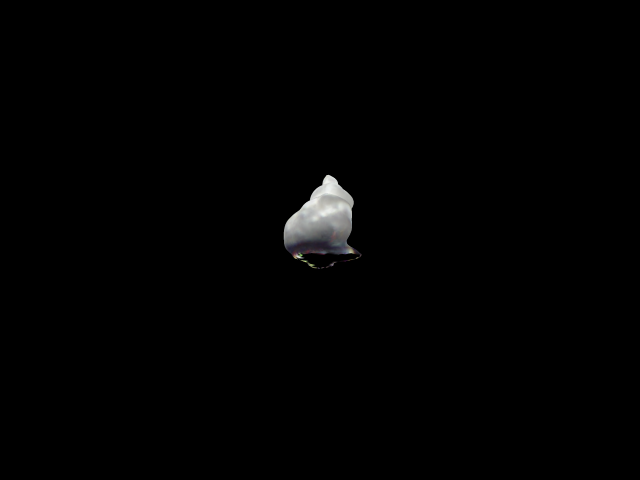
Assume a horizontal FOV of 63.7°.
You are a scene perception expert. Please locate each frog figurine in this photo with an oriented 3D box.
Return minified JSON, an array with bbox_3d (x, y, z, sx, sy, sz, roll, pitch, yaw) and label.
[{"bbox_3d":[0.003,-0.043,0.850,0.122,0.162,0.135,7,-22,-18],"label":"frog figurine"}]
